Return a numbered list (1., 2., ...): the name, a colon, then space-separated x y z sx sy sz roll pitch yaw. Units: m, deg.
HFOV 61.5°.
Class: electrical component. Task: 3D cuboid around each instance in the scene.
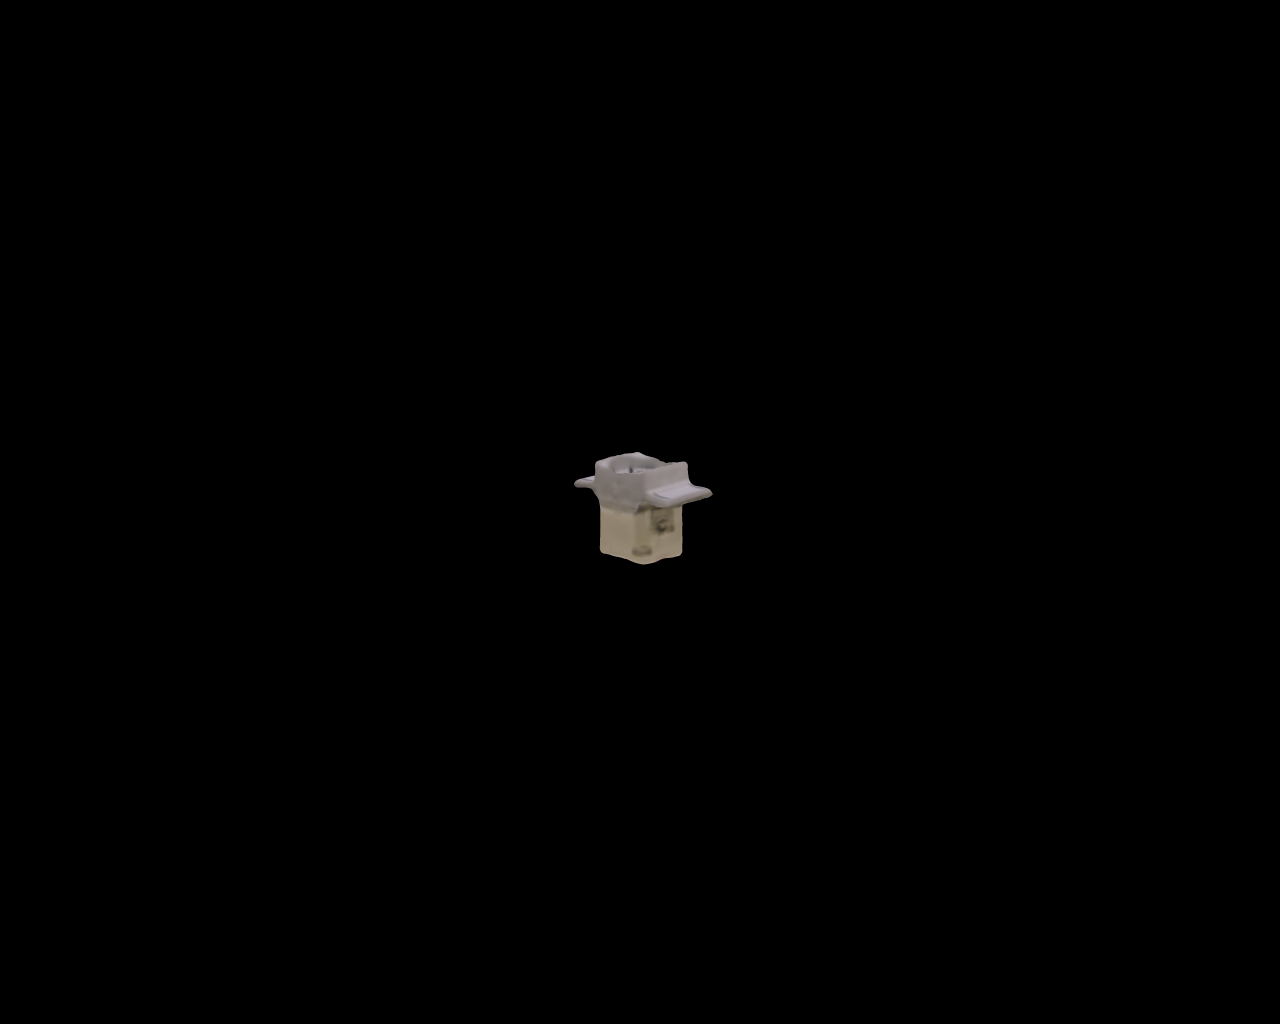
1. electrical component: 0.001 -0.003 0.650 0.042 0.063 0.081 -14 20 -42
